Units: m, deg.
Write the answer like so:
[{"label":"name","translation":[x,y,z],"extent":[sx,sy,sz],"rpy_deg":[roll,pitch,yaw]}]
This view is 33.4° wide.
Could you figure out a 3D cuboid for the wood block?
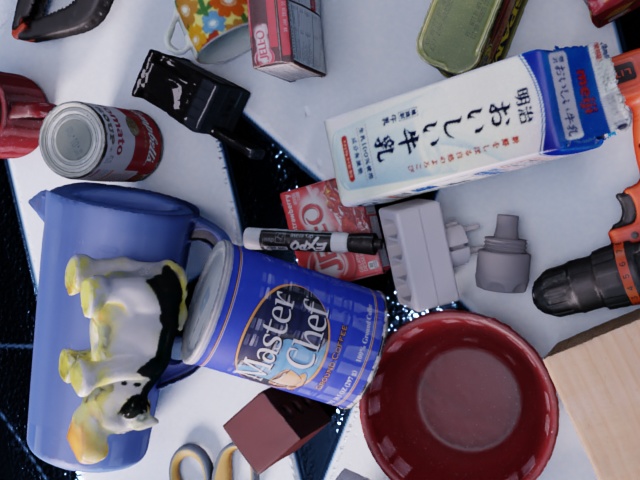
[{"label":"wood block","translation":[0.257,0.160,0.803],"extent":[0.090,0.090,0.206],"rpy_deg":[-26,84,18]}]

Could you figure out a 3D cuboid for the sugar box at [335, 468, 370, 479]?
[{"label":"sugar box","translation":[0.036,0.283,0.884],"extent":[0.093,0.048,0.176],"rpy_deg":[21,116,16]}]

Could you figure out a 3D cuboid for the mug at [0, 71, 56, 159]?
[{"label":"mug","translation":[-0.295,-0.117,0.987],"extent":[0.117,0.081,0.093],"rpy_deg":[-3,92,20]}]

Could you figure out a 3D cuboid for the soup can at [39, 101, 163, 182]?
[{"label":"soup can","translation":[-0.192,-0.086,0.942],"extent":[0.069,0.102,0.068],"rpy_deg":[1,92,20]}]

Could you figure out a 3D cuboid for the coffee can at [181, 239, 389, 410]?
[{"label":"coffee can","translation":[-0.029,0.069,0.861],"extent":[0.140,0.103,0.103],"rpy_deg":[19,100,-15]}]

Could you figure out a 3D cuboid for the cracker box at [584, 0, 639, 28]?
[{"label":"cracker box","translation":[0.231,-0.296,0.800],"extent":[0.164,0.072,0.214],"rpy_deg":[-28,84,19]}]

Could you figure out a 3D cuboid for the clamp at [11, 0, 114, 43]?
[{"label":"clamp","translation":[-0.211,-0.265,0.974],"extent":[0.210,0.036,0.164],"rpy_deg":[-35,81,17]}]

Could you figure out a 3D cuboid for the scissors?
[{"label":"scissors","translation":[-0.109,0.274,0.973],"extent":[0.096,0.016,0.202],"rpy_deg":[18,96,21]}]

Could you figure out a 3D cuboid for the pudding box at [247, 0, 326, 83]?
[{"label":"pudding box","translation":[-0.028,-0.180,0.874],"extent":[0.039,0.113,0.090],"rpy_deg":[-4,91,16]}]

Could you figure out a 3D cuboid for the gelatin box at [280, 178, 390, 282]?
[{"label":"gelatin box","translation":[0.013,-0.007,0.911],"extent":[0.073,0.030,0.089],"rpy_deg":[-15,87,20]}]

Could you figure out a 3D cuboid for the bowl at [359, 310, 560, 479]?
[{"label":"bowl","translation":[0.116,0.134,0.869],"extent":[0.162,0.055,0.162],"rpy_deg":[1,93,19]}]

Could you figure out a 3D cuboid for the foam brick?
[{"label":"foam brick","translation":[-0.036,0.157,0.912],"extent":[0.051,0.078,0.053],"rpy_deg":[-42,79,18]}]

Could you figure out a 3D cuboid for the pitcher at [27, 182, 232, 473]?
[{"label":"pitcher","translation":[-0.178,0.076,0.936],"extent":[0.149,0.144,0.243],"rpy_deg":[22,105,50]}]

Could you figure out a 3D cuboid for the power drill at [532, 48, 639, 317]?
[{"label":"power drill","translation":[0.232,-0.043,0.821],"extent":[0.185,0.057,0.187],"rpy_deg":[-18,88,21]}]

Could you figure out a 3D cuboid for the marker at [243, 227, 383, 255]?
[{"label":"marker","translation":[-0.006,0.001,0.892],"extent":[0.121,0.020,0.020],"rpy_deg":[2,93,20]}]

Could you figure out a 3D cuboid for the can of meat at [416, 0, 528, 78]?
[{"label":"can of meat","translation":[0.120,-0.176,0.838],"extent":[0.057,0.083,0.102],"rpy_deg":[23,100,17]}]
